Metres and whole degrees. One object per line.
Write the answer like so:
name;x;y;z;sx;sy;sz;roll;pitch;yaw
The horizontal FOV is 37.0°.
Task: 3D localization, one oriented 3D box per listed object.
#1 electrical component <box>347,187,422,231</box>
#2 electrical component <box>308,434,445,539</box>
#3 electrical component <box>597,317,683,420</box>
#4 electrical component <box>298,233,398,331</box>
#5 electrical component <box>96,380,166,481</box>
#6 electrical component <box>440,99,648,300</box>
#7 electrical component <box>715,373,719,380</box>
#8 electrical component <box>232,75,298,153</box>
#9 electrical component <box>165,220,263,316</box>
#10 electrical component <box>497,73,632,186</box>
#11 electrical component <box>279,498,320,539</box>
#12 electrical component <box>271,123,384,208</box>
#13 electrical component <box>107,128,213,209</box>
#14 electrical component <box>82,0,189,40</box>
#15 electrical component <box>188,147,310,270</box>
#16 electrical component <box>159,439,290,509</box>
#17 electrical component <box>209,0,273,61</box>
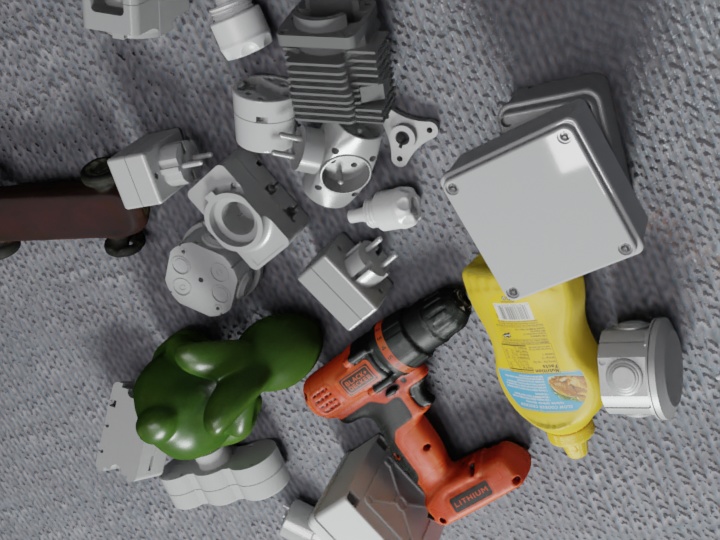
electrical component;0.019;-0.049;0.894;0.061;0.035;0.035;-8;113;28
electrical component;0.020;0.228;0.998;0.056;0.108;0.108;-38;98;30
electrical component;0.224;0.078;0.853;0.051;0.080;0.080;-4;115;30
electrical component;0.000;0.000;0.920;0.065;0.047;0.077;46;123;-7
electrical component;-0.219;0.159;1.075;0.050;0.056;0.089;14;93;23
electrical component;0.132;-0.048;0.764;0.109;0.056;0.108;-24;106;30
electrical component;0.317;0.075;0.834;0.079;0.043;0.077;-32;101;33
electrical component;-0.077;-0.127;0.880;0.055;0.055;0.047;14;124;15
electrical component;-0.132;-0.002;0.970;0.080;0.051;0.080;10;120;17
electrical component;0.155;-0.082;0.807;0.078;0.057;0.113;-8;113;25
electrical component;-0.045;0.262;1.082;0.078;0.040;0.040;25;123;7
electrical component;-0.031;-0.094;0.867;0.079;0.044;0.077;9;135;-21
electrical component;-0.163;-0.090;0.927;0.077;0.065;0.047;-7;114;25
electrical component;-0.176;-0.218;0.850;0.050;0.089;0.055;12;120;16
electrical component;-0.097;-0.052;0.927;0.050;0.055;0.089;-36;99;33
electrical component;-0.143;0.191;1.077;0.138;0.052;0.073;-13;111;27
electrical component;-0.099;-0.202;0.855;0.043;0.043;0.062;-14;109;28
